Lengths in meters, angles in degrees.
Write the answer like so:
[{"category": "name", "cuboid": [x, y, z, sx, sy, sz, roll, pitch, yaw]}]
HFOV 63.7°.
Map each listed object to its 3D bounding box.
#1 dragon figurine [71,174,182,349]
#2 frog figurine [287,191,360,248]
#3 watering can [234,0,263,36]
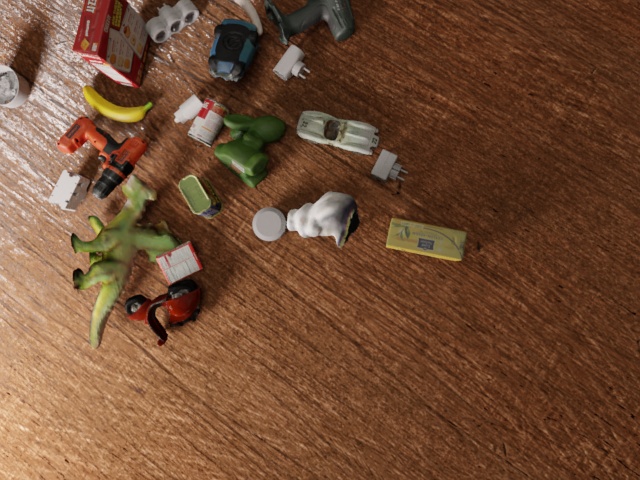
[{"category": "dragon figurine", "cuboid": [-0.455, 0.048, 1.249, 0.243, 0.122, 0.409, -5, 93, -3]}, {"category": "frog figurine", "cuboid": [0.004, -0.060, 1.200, 0.160, 0.120, 0.140, 19, 55, 16]}, {"category": "watering can", "cuboid": [-0.232, -0.682, 1.289, 0.224, 0.104, 0.349, 1, 86, 7]}]
